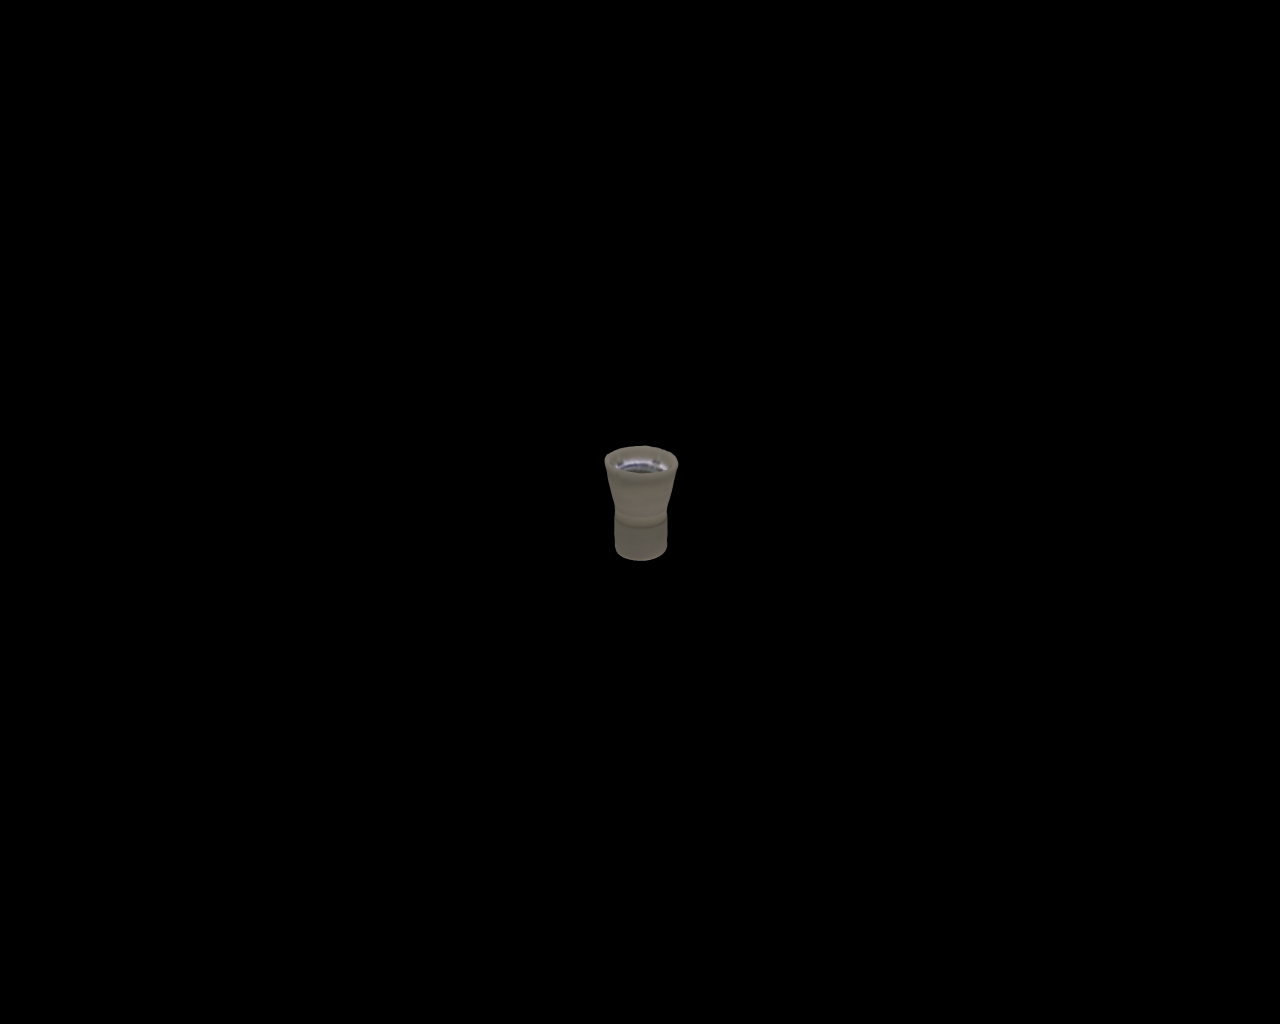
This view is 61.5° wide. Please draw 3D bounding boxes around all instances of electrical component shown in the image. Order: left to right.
[{"bbox_3d":[0.001,-0.003,0.650,0.044,0.065,0.044,0,26,0],"label":"electrical component"}]
